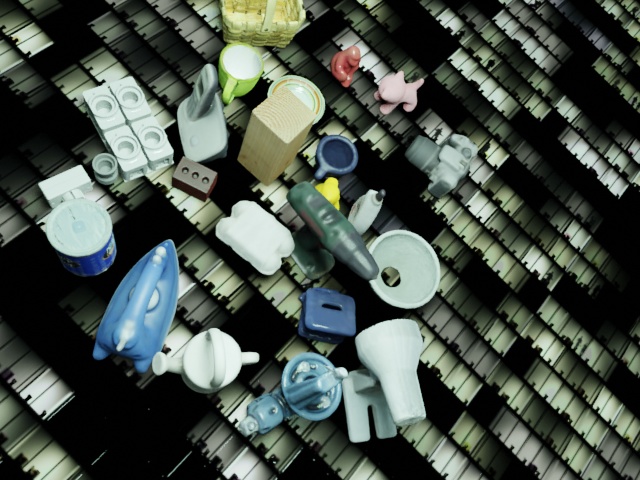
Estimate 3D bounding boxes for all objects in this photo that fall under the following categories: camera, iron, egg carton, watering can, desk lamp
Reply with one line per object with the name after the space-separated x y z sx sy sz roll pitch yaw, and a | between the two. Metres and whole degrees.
0.275 -0.194 1.312 0.137 0.100 0.143 35 66 -3 | camera
-0.310 0.096 1.017 0.119 0.141 0.258 19 68 -10 | iron
-0.128 -0.006 1.145 0.150 0.069 0.107 39 66 -2 | egg carton
-0.193 0.211 0.986 0.173 0.193 0.101 -24 80 -22 | watering can
0.122 0.262 1.053 0.118 0.213 0.203 -3 73 -17 | desk lamp

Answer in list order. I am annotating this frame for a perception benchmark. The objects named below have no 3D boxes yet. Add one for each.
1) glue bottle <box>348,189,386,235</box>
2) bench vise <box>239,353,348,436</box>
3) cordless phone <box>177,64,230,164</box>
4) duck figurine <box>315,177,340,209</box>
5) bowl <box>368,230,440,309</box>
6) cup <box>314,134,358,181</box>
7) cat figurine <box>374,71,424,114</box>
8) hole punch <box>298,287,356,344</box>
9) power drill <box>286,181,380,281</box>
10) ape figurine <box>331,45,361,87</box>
0.100 -0.067 1.177 0.037 0.173 0.078 17 68 -10 | glue bottle
-0.032 0.281 0.997 0.121 0.219 0.208 43 66 1 | bench vise
-0.226 -0.247 1.132 0.094 0.185 0.147 -12 76 -20 | cordless phone
0.011 -0.083 1.204 0.077 0.086 0.104 21 67 -9 | duck figurine
0.163 0.068 1.205 0.168 0.074 0.167 5 71 -15 | bowl
0.018 -0.157 1.226 0.092 0.095 0.118 39 66 -1 | cup
0.181 -0.348 1.325 0.128 0.117 0.067 -16 77 -21 | cat figurine
0.014 0.144 1.126 0.109 0.091 0.101 12 69 -12 | hole punch
0.010 0.004 1.108 0.076 0.208 0.229 -35 85 -23 | power drill
0.067 -0.414 1.327 0.078 0.092 0.076 -30 82 -23 | ape figurine
